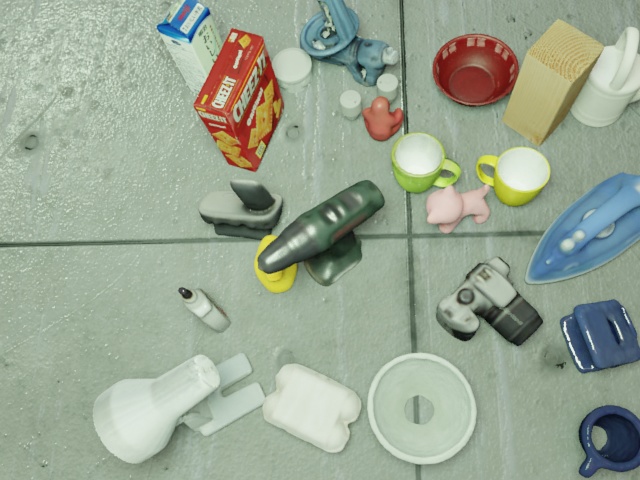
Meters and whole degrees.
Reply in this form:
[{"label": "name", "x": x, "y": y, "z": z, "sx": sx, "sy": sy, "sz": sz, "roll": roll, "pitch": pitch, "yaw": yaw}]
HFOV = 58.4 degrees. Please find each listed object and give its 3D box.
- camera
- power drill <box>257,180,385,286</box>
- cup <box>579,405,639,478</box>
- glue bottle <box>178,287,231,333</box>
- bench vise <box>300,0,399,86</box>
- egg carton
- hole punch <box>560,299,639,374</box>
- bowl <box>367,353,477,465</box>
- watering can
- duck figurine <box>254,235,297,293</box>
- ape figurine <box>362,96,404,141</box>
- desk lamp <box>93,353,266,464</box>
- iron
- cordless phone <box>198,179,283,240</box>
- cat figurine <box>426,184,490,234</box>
[{"label": "camera", "x": 0.283, "y": 0.115, "z": 0.937, "sx": 0.143, "sy": 0.101, "sz": 0.136, "roll": -42, "pitch": 72, "yaw": -9}, {"label": "power drill", "x": 0.009, "y": 0.003, "z": 0.948, "sx": 0.230, "sy": 0.208, "sz": 0.075, "roll": -40, "pitch": 71, "yaw": -8}, {"label": "cup", "x": 0.419, "y": 0.308, "z": 0.857, "sx": 0.091, "sy": 0.095, "sz": 0.118, "roll": 41, "pitch": 80, "yaw": 18}, {"label": "glue bottle", "x": -0.201, "y": 0.106, "z": 0.954, "sx": 0.078, "sy": 0.173, "sz": 0.037, "roll": 42, "pitch": 80, "yaw": 18}, {"label": "bench vise", "x": 0.052, "y": -0.403, "z": 1.080, "sx": 0.207, "sy": 0.220, "sz": 0.121, "roll": 8, "pitch": 72, "yaw": 9}, {"label": "egg carton", "x": -0.013, "y": 0.270, "z": 0.931, "sx": 0.150, "sy": 0.069, "sz": 0.107, "roll": 21, "pitch": 74, "yaw": 13}, {"label": "hole punch", "x": 0.452, "y": 0.149, "z": 0.912, "sx": 0.101, "sy": 0.091, "sz": 0.108, "roll": -15, "pitch": 70, "yaw": 1}, {"label": "bowl", "x": 0.159, "y": 0.267, "z": 0.911, "sx": 0.167, "sy": 0.075, "sz": 0.167, "roll": -2, "pitch": 71, "yaw": 6}, {"label": "watering can", "x": 0.522, "y": -0.291, "z": 1.003, "sx": 0.172, "sy": 0.194, "sz": 0.101, "roll": -6, "pitch": 70, "yaw": 4}, {"label": "duck figurine", "x": -0.084, "y": 0.035, "z": 1.013, "sx": 0.077, "sy": 0.086, "sz": 0.104, "roll": -12, "pitch": 70, "yaw": 2}, {"label": "ape figurine", "x": 0.116, "y": -0.237, "z": 1.083, "sx": 0.077, "sy": 0.092, "sz": 0.076, "roll": 21, "pitch": 74, "yaw": 13}, {"label": "desk lamp", "x": -0.211, "y": 0.246, "z": 0.885, "sx": 0.203, "sy": 0.214, "sz": 0.118, "roll": -29, "pitch": 70, "yaw": -4}, {"label": "iron", "x": 0.453, "y": -0.022, "z": 0.944, "sx": 0.258, "sy": 0.141, "sz": 0.118, "roll": -37, "pitch": 71, "yaw": -7}, {"label": "cordless phone", "x": -0.148, "y": -0.074, "z": 1.005, "sx": 0.147, "sy": 0.185, "sz": 0.094, "roll": 2, "pitch": 71, "yaw": 7}, {"label": "cat figurine", "x": 0.236, "y": -0.063, "z": 0.995, "sx": 0.128, "sy": 0.118, "sz": 0.067, "roll": -20, "pitch": 70, "yaw": -1}]
